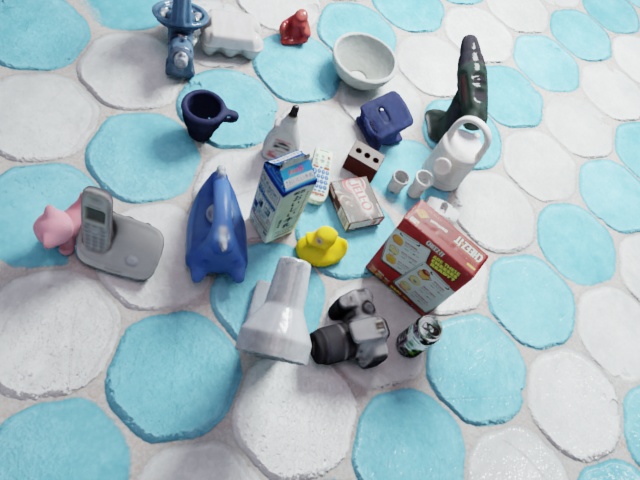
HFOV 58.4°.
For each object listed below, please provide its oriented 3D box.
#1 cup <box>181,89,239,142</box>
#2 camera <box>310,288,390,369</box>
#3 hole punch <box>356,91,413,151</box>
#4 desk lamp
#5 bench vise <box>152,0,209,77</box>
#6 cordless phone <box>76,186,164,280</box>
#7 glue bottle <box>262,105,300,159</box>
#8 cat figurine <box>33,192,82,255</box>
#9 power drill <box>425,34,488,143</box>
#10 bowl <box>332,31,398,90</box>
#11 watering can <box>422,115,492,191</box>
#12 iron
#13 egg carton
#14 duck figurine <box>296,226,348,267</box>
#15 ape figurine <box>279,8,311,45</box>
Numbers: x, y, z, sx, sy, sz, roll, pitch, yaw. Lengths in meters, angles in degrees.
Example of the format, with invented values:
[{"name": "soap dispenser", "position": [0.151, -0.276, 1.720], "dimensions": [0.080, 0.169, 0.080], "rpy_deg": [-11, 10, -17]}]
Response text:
[{"name": "cup", "position": [-0.233, -0.250, 1.199], "dimensions": [0.118, 0.095, 0.091], "rpy_deg": [8, 61, -13]}, {"name": "camera", "position": [0.048, 0.168, 1.060], "dimensions": [0.137, 0.100, 0.143], "rpy_deg": [-9, 66, -22]}, {"name": "hole punch", "position": [0.151, -0.281, 1.339], "dimensions": [0.101, 0.091, 0.108], "rpy_deg": [-18, 69, -25]}, {"name": "desk lamp", "position": [-0.073, 0.130, 0.976], "dimensions": [0.118, 0.213, 0.203], "rpy_deg": [16, 59, -9]}, {"name": "bench vise", "position": [-0.285, -0.473, 1.228], "dimensions": [0.122, 0.219, 0.207], "rpy_deg": [-16, 69, -24]}, {"name": "cordless phone", "position": [-0.343, -0.015, 0.985], "dimensions": [0.148, 0.185, 0.094], "rpy_deg": [16, 59, -9]}, {"name": "glue bottle", "position": [-0.070, -0.223, 1.190], "dimensions": [0.078, 0.173, 0.037], "rpy_deg": [13, 60, -10]}, {"name": "cat figurine", "position": [-0.448, -0.032, 1.000], "dimensions": [0.067, 0.117, 0.128], "rpy_deg": [32, 58, 1]}, {"name": "power drill", "position": [0.328, -0.335, 1.356], "dimensions": [0.076, 0.208, 0.229], "rpy_deg": [3, 62, -15]}, {"name": "bowl", "position": [0.102, -0.427, 1.412], "dimensions": [0.168, 0.074, 0.167], "rpy_deg": [8, 61, -14]}, {"name": "watering can", "position": [0.312, -0.196, 1.284], "dimensions": [0.101, 0.194, 0.173], "rpy_deg": [25, 58, -3]}, {"name": "iron", "position": [-0.190, -0.053, 1.079], "dimensions": [0.119, 0.141, 0.258], "rpy_deg": [2, 62, -17]}, {"name": "egg carton", "position": [-0.209, -0.483, 1.346], "dimensions": [0.150, 0.069, 0.107], "rpy_deg": [0, 63, -18]}, {"name": "duck figurine", "position": [0.011, 0.004, 1.145], "dimensions": [0.105, 0.086, 0.077], "rpy_deg": [2, 62, -16]}, {"name": "ape figurine", "position": [-0.055, -0.528, 1.406], "dimensions": [0.078, 0.092, 0.076], "rpy_deg": [32, 58, 1]}]
